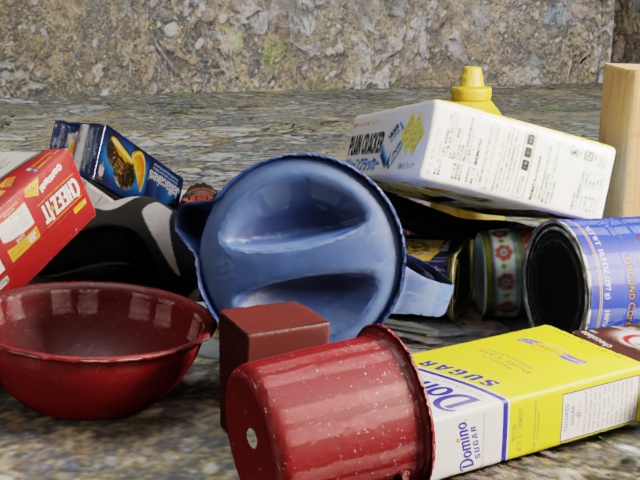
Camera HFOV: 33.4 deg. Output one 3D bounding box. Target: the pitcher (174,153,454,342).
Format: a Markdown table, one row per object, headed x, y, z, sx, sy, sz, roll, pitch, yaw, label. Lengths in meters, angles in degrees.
| x | y | z | sx | sy | sz | roll | pitch | yaw | label |
| --- | --- | --- | --- | --- | --- | --- | --- | --- | --- |
| -0.005 | 0.001 | 0.778 | 0.145 | 0.149 | 0.243 | -28 | 8 | 3 | pitcher |

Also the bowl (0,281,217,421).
| x | y | z | sx | sy | sz | roll | pitch | yaw | label |
| --- | --- | --- | --- | --- | --- | --- | --- | --- | --- |
| -0.149 | 0.074 | 0.692 | 0.162 | 0.055 | 0.162 | 4 | 14 | -1 | bowl |

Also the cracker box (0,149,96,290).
| x | y | z | sx | sy | sz | roll | pitch | yaw | label |
| --- | --- | --- | --- | --- | --- | --- | --- | --- | --- |
| -0.307 | 0.001 | 0.819 | 0.214 | 0.072 | 0.164 | -1 | 34 | 28 | cracker box |

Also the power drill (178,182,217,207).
| x | y | z | sx | sy | sz | roll | pitch | yaw | label |
| --- | --- | --- | --- | --- | --- | --- | --- | --- | --- |
| -0.061 | -0.029 | 1.160 | 0.187 | 0.057 | 0.184 | -3 | 17 | -5 | power drill |

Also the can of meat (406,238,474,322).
| x | y | z | sx | sy | sz | roll | pitch | yaw | label |
| --- | --- | --- | --- | --- | --- | --- | --- | --- | --- |
| 0.082 | 0.031 | 0.910 | 0.084 | 0.057 | 0.102 | 3 | 12 | 17 | can of meat |

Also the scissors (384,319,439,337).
| x | y | z | sx | sy | sz | roll | pitch | yaw | label |
| --- | --- | --- | --- | --- | --- | --- | --- | --- | --- |
| -0.011 | 0.062 | 0.857 | 0.096 | 0.016 | 0.202 | -13 | 18 | -40 | scissors |

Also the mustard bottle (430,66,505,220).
| x | y | z | sx | sy | sz | roll | pitch | yaw | label |
| --- | --- | --- | --- | --- | --- | --- | --- | --- | --- |
| 0.153 | -0.082 | 1.102 | 0.058 | 0.192 | 0.096 | -6 | 15 | -26 | mustard bottle |

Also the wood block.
| x | y | z | sx | sy | sz | roll | pitch | yaw | label |
| --- | --- | --- | --- | --- | --- | --- | --- | --- | --- |
| 0.289 | -0.043 | 0.910 | 0.091 | 0.206 | 0.090 | 2 | 13 | 0 | wood block |

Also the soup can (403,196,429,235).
| x | y | z | sx | sy | sz | roll | pitch | yaw | label |
| --- | --- | --- | --- | --- | --- | --- | --- | --- | --- |
| 0.079 | -0.039 | 1.107 | 0.068 | 0.102 | 0.068 | 1 | 13 | 0 | soup can |

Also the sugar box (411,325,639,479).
| x | y | z | sx | sy | sz | roll | pitch | yaw | label |
| --- | --- | --- | --- | --- | --- | --- | --- | --- | --- |
| 0.102 | 0.095 | 0.652 | 0.175 | 0.048 | 0.093 | -6 | 15 | -31 | sugar box |

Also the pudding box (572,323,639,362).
| x | y | z | sx | sy | sz | roll | pitch | yaw | label |
| --- | --- | --- | --- | --- | --- | --- | --- | --- | --- |
| 0.234 | 0.089 | 0.704 | 0.090 | 0.039 | 0.114 | -4 | 14 | -20 | pudding box |

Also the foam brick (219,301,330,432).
| x | y | z | sx | sy | sz | roll | pitch | yaw | label |
| --- | --- | --- | --- | --- | --- | --- | --- | --- | --- |
| -0.028 | 0.081 | 0.634 | 0.052 | 0.078 | 0.051 | -5 | 16 | -23 | foam brick |

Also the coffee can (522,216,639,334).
| x | y | z | sx | sy | sz | roll | pitch | yaw | label |
| --- | --- | --- | --- | --- | --- | --- | --- | --- | --- |
| 0.239 | 0.032 | 0.809 | 0.140 | 0.103 | 0.103 | -3 | 14 | -15 | coffee can |

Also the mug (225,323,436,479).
| x | y | z | sx | sy | sz | roll | pitch | yaw | label |
| --- | --- | --- | --- | --- | --- | --- | --- | --- | --- |
| 0.006 | 0.105 | 0.542 | 0.081 | 0.093 | 0.117 | -10 | 52 | -23 | mug |

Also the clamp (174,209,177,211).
| x | y | z | sx | sy | sz | roll | pitch | yaw | label |
| --- | --- | --- | --- | --- | --- | --- | --- | --- | --- |
| -0.137 | 0.007 | 1.001 | 0.172 | 0.039 | 0.120 | 24 | 21 | 37 | clamp |

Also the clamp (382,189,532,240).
| x | y | z | sx | sy | sz | roll | pitch | yaw | label |
| --- | --- | --- | --- | --- | --- | --- | --- | --- | --- |
| 0.135 | -0.002 | 0.977 | 0.210 | 0.036 | 0.164 | 8 | -15 | 19 | clamp |
